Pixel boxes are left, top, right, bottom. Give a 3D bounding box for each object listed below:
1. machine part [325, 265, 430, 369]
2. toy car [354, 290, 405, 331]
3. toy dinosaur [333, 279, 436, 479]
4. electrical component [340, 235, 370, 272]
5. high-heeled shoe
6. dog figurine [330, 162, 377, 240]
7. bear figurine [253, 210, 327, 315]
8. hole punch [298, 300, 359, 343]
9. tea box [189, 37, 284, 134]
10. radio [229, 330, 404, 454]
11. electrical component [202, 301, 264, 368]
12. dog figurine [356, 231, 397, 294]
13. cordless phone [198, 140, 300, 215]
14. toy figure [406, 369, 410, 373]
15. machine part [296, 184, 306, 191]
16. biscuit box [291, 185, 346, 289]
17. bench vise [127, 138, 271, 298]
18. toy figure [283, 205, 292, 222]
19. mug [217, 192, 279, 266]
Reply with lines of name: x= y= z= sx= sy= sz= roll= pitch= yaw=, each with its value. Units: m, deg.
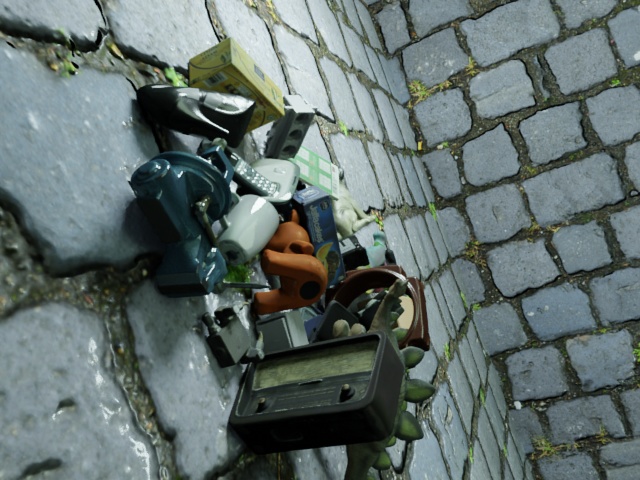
machine part: x=0.112 y=0.158 z=1.079 sx=0.087 sy=0.202 sz=0.201 roll=57 pitch=29 yaw=-56
toy car: x=0.120 y=0.177 z=1.207 sx=0.073 sy=0.056 sz=0.202 roll=44 pitch=42 yaw=14
toy dinosaur: x=0.088 y=0.292 z=0.917 sx=0.198 sy=0.105 sz=0.471 roll=15 pitch=94 yaw=-23
electrical component: x=0.056 y=0.025 z=1.178 sx=0.119 sy=0.075 sz=0.047 roll=-115 pitch=-174 yaw=-63
high-heeled shoe: x=-0.191 y=-0.212 z=0.870 sx=0.145 sy=0.086 sz=0.249 roll=24 pitch=18 yaw=-4
dog figurine: x=0.025 y=-0.090 z=1.270 sx=0.190 sy=0.121 sz=0.172 roll=55 pitch=19 yaw=1
bear figurine: x=-0.064 y=0.030 z=0.936 sx=0.132 sy=0.120 sz=0.196 roll=1 pitch=32 yaw=-24
hole punch: x=-0.004 y=0.171 z=0.993 sx=0.142 sy=0.092 sz=0.116 roll=48 pitch=61 yaw=-49
tea box: x=-0.149 y=-0.277 z=0.985 sx=0.169 sy=0.098 sz=0.068 roll=37 pitch=40 yaw=-57
radio: x=-0.007 y=0.211 z=0.737 sx=0.073 sy=0.230 sz=0.131 roll=59 pitch=29 yaw=-26
electrical component: x=-0.121 y=0.136 z=0.772 sx=0.102 sy=0.045 sz=0.078 roll=67 pitch=21 yaw=-7
dog figurine: x=0.111 y=0.089 z=1.290 sx=0.191 sy=0.109 sz=0.219 roll=64 pitch=27 yaw=-24
cordless phone: x=-0.129 y=-0.127 z=0.952 sx=0.184 sy=0.089 sz=0.147 roll=40 pitch=33 yaw=-20
toy figure: x=0.162 y=0.285 z=1.275 sx=0.180 sy=0.082 sz=0.089 roll=45 pitch=31 yaw=-52
machine part: x=-0.053 y=-0.089 z=1.138 sx=0.138 sy=0.039 sz=0.084 roll=31 pitch=52 yaw=-61
biscuit box: x=-0.002 y=-0.003 z=1.055 sx=0.063 sy=0.059 sz=0.202 roll=41 pitch=-30 yaw=54
bench vise: x=-0.161 y=-0.045 z=0.737 sx=0.223 sy=0.129 sz=0.241 roll=56 pitch=31 yaw=-35
toy figure: x=-0.033 y=-0.034 z=1.100 sx=0.154 sy=0.058 sz=0.064 roll=53 pitch=48 yaw=-41
mug: x=-0.125 y=-0.019 z=0.852 sx=0.109 sy=0.081 sz=0.107 roll=57 pitch=34 yaw=-28
